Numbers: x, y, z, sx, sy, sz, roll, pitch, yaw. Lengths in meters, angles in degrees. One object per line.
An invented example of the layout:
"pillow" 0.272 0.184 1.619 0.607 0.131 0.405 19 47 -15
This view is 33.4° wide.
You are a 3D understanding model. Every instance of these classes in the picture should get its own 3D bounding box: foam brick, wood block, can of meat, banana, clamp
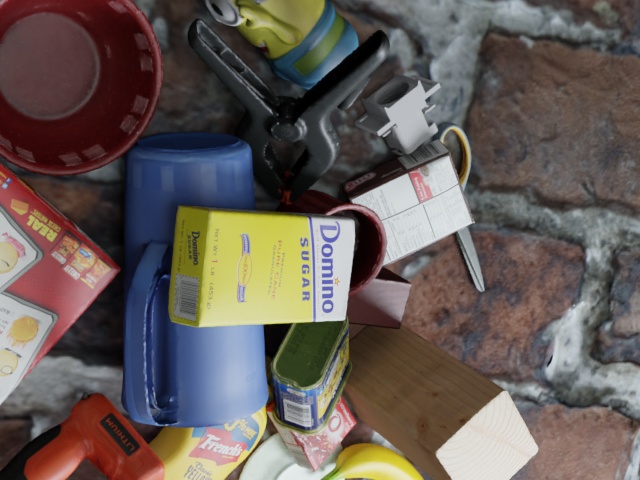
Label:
"foam brick" 0.044 0.055 1.076 0.078 0.053 0.051 10 102 -32
"wood block" 0.105 0.163 1.057 0.090 0.206 0.090 -40 121 -13
"can of meat" -0.008 0.122 1.025 0.084 0.057 0.102 88 24 -51
"banana" 0.077 0.271 1.180 0.197 0.037 0.069 37 87 -36
"clamp" -0.038 -0.111 0.933 0.164 0.036 0.210 9 141 -4

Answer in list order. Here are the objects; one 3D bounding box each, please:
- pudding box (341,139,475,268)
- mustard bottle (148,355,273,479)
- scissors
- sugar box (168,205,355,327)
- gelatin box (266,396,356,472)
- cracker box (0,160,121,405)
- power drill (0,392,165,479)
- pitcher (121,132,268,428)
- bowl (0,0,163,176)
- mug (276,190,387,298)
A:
"pudding box" 0.088 -0.035 1.066 0.113 0.039 0.090 -25 120 -1
"mustard bottle" -0.107 0.190 1.031 0.191 0.058 0.096 -50 130 -7
"scissors" 0.128 -0.023 1.122 0.096 0.016 0.202 -17 114 -23
"sugar box" -0.043 0.022 0.883 0.175 0.048 0.093 1 96 -46
"gelatin box" -0.008 0.179 1.090 0.073 0.030 0.089 -46 124 -31
"cracker box" -0.296 0.045 0.864 0.213 0.072 0.164 -49 123 -6
"power drill" -0.225 0.227 0.903 0.187 0.184 0.057 -30 159 -40
"pitcher" -0.115 0.035 0.926 0.144 0.149 0.243 -7 107 -23
"bowl" -0.212 -0.135 0.859 0.161 0.055 0.162 -10 112 -27
"mug" -0.007 0.001 1.011 0.117 0.082 0.093 -8 110 -28
